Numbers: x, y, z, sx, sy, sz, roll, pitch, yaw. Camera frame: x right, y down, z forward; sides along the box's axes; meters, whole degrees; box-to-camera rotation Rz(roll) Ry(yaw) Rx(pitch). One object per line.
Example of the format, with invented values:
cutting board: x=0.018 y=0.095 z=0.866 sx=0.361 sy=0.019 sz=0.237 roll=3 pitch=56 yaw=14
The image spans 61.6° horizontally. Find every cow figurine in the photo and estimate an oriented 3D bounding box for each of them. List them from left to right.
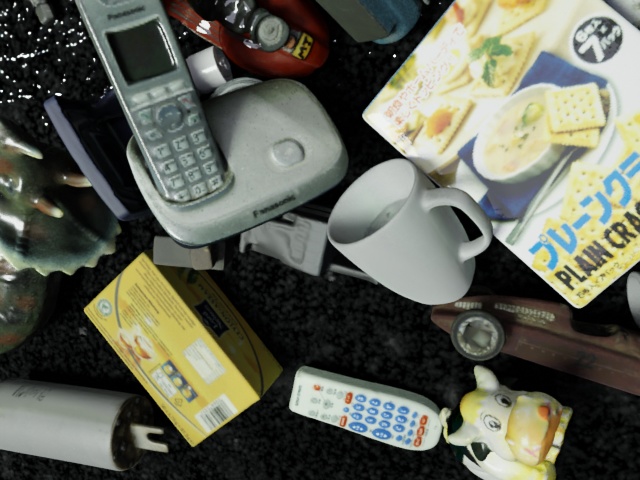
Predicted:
cow figurine: x=0.134 y=0.142 z=0.408 sx=0.098 sy=0.167 sz=0.068 roll=21 pitch=65 yaw=30

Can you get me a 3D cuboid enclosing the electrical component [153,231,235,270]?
electrical component: x=-0.102 y=-0.002 z=0.476 sx=0.078 sy=0.102 sz=0.045 roll=7 pitch=100 yaw=5

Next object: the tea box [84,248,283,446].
tea box: x=-0.129 y=0.096 z=0.517 sx=0.098 sy=0.068 sz=0.169 roll=-38 pitch=88 yaw=19

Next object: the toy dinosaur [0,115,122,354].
toy dinosaur: x=-0.330 y=0.038 z=0.546 sx=0.192 sy=0.131 sz=0.404 roll=34 pitch=115 yaw=8

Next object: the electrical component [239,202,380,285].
electrical component: x=-0.001 y=-0.001 z=0.455 sx=0.119 sy=0.075 sz=0.047 roll=16 pitch=106 yaw=17

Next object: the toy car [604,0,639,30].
toy car: x=0.274 y=-0.214 z=0.337 sx=0.202 sy=0.056 sz=0.073 roll=-37 pitch=90 yaw=20

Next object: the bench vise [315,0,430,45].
bench vise: x=0.004 y=-0.256 z=0.354 sx=0.129 sy=0.223 sz=0.240 roll=0 pitch=72 yaw=53

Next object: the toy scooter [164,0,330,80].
toy scooter: x=-0.081 y=-0.185 z=0.408 sx=0.184 sy=0.135 sz=0.075 roll=32 pitch=107 yaw=7

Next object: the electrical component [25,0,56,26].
electrical component: x=-0.280 y=-0.245 z=0.492 sx=0.021 sy=0.063 sz=0.094 roll=-22 pitch=96 yaw=19

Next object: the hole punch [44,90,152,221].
hole punch: x=-0.162 y=-0.076 z=0.456 sx=0.092 sy=0.116 sz=0.142 roll=-37 pitch=97 yaw=-22

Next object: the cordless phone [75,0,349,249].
cordless phone: x=-0.071 y=-0.100 z=0.369 sx=0.147 sy=0.089 sz=0.184 roll=-26 pitch=117 yaw=-17

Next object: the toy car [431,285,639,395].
toy car: x=0.187 y=0.076 z=0.408 sx=0.202 sy=0.089 sz=0.053 roll=17 pitch=106 yaw=14

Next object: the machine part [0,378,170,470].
machine part: x=-0.271 y=0.194 z=0.576 sx=0.243 sy=0.079 sz=0.079 roll=3 pitch=102 yaw=17

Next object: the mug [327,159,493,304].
mug: x=0.079 y=-0.002 z=0.402 sx=0.110 sy=0.081 sz=0.107 roll=-19 pitch=131 yaw=40
